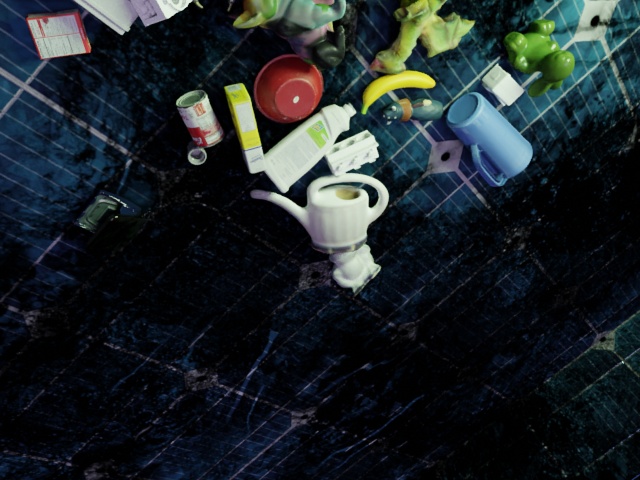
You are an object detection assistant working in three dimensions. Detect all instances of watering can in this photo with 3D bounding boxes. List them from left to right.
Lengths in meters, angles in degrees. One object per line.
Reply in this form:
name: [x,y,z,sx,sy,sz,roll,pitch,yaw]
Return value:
watering can: [0.004,-0.067,1.325,0.348,0.106,0.219,-6,124,-5]

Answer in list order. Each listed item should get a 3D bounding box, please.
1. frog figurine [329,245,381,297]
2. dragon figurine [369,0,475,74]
frog figurine: [0.080,0.059,1.468,0.159,0.124,0.135,45,113,-3]
dragon figurine: [0.265,-0.514,1.113,0.408,0.124,0.240,-39,148,11]
